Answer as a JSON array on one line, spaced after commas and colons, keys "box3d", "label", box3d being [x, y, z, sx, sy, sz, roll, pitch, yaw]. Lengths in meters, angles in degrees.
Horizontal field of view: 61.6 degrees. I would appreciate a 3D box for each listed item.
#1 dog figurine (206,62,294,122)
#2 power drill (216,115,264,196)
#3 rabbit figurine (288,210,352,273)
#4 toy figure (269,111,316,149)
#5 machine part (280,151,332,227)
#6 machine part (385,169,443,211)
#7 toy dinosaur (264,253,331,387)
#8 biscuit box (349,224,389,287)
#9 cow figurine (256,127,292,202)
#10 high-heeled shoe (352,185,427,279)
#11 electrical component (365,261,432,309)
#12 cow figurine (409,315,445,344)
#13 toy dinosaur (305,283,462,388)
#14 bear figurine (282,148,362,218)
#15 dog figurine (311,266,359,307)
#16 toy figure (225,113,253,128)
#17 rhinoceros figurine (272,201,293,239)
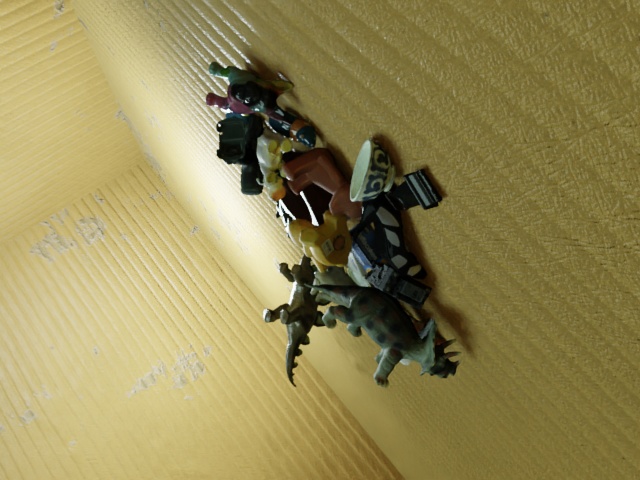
[{"box3d": [-0.149, -0.335, 1.252, 0.219, 0.108, 0.191, 20, -169, 25], "label": "dog figurine"}, {"box3d": [-0.193, -0.238, 1.360, 0.207, 0.086, 0.232, 53, -144, -79], "label": "power drill"}, {"box3d": [-0.003, -0.004, 1.307, 0.173, 0.122, 0.162, 18, 153, 43], "label": "rabbit figurine"}, {"box3d": [-0.059, -0.258, 1.245, 0.155, 0.064, 0.057, 33, 116, 37], "label": "toy figure"}, {"box3d": [-0.043, -0.128, 1.404, 0.201, 0.087, 0.201, 24, 145, 57], "label": "machine part"}, {"box3d": [0.175, -0.086, 1.004, 0.084, 0.039, 0.139, 51, 162, -6], "label": "machine part"}, {"box3d": [-0.058, 0.217, 1.599, 0.198, 0.471, 0.105, 12, -173, -43], "label": "toy dinosaur"}, {"box3d": [0.139, 0.052, 1.316, 0.202, 0.063, 0.059, 55, 161, -4], "label": "biscuit box"}, {"box3d": [-0.119, -0.179, 1.283, 0.098, 0.068, 0.167, 44, 139, 43], "label": "cow figurine"}, {"box3d": [0.174, -0.018, 1.141, 0.248, 0.145, 0.086, 30, -170, -32], "label": "high-heeled shoe"}, {"box3d": [0.181, 0.102, 1.212, 0.115, 0.058, 0.134, 25, -178, -23], "label": "electrical component"}, {"box3d": [0.213, 0.220, 1.355, 0.194, 0.085, 0.127, 38, 173, -25], "label": "cow figurine"}, {"box3d": [0.143, 0.188, 1.241, 0.405, 0.192, 0.131, 44, -161, 13], "label": "toy dinosaur"}, {"box3d": [0.023, -0.109, 1.209, 0.196, 0.132, 0.120, 55, 174, 16], "label": "bear figurine"}, {"box3d": [0.086, 0.144, 1.504, 0.191, 0.121, 0.172, 23, 162, 22], "label": "dog figurine"}, {"box3d": [-0.216, -0.316, 1.508, 0.089, 0.082, 0.180, 45, 158, 26], "label": "toy figure"}, {"box3d": [-0.088, -0.090, 1.576, 0.112, 0.073, 0.190, 105, 148, -51], "label": "rhinoceros figurine"}]
